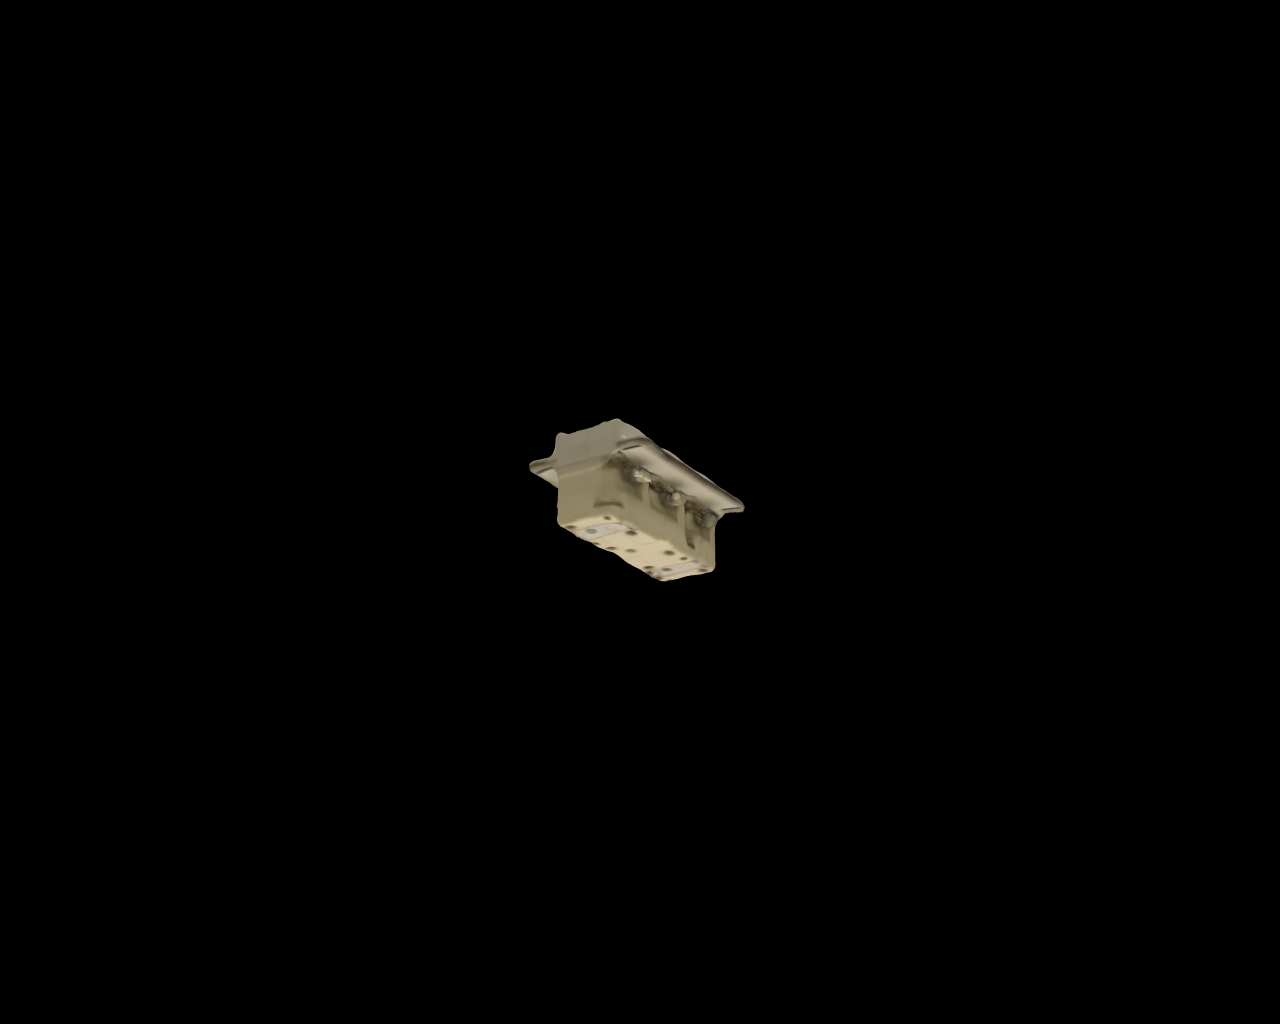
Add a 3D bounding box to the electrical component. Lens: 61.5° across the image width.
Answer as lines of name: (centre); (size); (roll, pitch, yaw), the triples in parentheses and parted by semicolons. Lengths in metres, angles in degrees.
electrical component: (0.001, -0.003, 0.650); (0.078, 0.063, 0.121); (-13, -26, 29)
